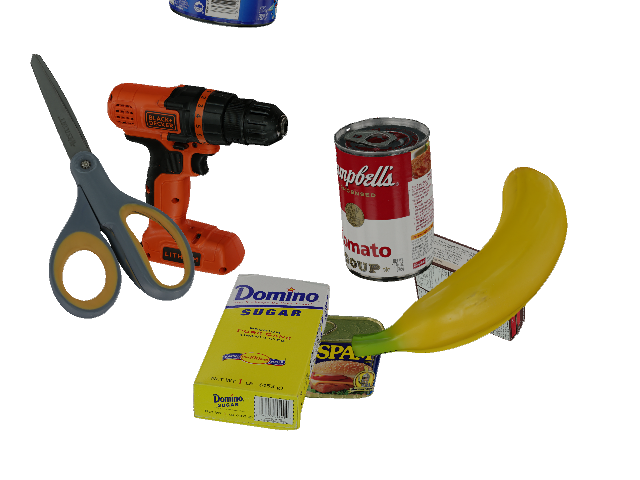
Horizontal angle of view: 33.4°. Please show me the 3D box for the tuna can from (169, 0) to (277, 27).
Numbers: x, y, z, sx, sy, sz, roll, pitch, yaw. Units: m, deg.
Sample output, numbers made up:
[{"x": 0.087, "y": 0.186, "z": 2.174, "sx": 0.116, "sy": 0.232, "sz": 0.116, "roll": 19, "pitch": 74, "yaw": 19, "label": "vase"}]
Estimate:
[{"x": -0.075, "y": -0.193, "z": 0.833, "sx": 0.086, "sy": 0.034, "sz": 0.086, "roll": 8, "pitch": 23, "yaw": -3, "label": "tuna can"}]

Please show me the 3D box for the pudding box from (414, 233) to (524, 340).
[{"x": 0.150, "y": 0.046, "z": 1.078, "sx": 0.114, "sy": 0.039, "sz": 0.090, "roll": 20, "pitch": -32, "yaw": 25, "label": "pudding box"}]

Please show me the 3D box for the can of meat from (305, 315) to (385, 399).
[{"x": 0.021, "y": 0.139, "z": 1.267, "sx": 0.102, "sy": 0.084, "sz": 0.057, "roll": 4, "pitch": 24, "yaw": -14, "label": "can of meat"}]

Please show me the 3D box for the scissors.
[{"x": -0.160, "y": -0.030, "z": 0.677, "sx": 0.096, "sy": 0.202, "sz": 0.016, "roll": -36, "pitch": -17, "yaw": -23, "label": "scissors"}]

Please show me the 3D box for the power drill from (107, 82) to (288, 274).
[{"x": -0.117, "y": -0.062, "z": 1.054, "sx": 0.185, "sy": 0.188, "sz": 0.057, "roll": 11, "pitch": 30, "yaw": 20, "label": "power drill"}]

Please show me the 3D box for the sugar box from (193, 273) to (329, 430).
[{"x": -0.050, "y": 0.096, "z": 0.971, "sx": 0.093, "sy": 0.048, "sz": 0.176, "roll": 7, "pitch": 34, "yaw": 5, "label": "sugar box"}]

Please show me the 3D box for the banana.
[{"x": 0.095, "y": 0.007, "z": 0.580, "sx": 0.070, "sy": 0.037, "sz": 0.197, "roll": 15, "pitch": 36, "yaw": 32, "label": "banana"}]

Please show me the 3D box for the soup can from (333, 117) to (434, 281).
[{"x": 0.047, "y": -0.030, "z": 0.772, "sx": 0.068, "sy": 0.102, "sz": 0.068, "roll": -4, "pitch": 26, "yaw": 2, "label": "soup can"}]
